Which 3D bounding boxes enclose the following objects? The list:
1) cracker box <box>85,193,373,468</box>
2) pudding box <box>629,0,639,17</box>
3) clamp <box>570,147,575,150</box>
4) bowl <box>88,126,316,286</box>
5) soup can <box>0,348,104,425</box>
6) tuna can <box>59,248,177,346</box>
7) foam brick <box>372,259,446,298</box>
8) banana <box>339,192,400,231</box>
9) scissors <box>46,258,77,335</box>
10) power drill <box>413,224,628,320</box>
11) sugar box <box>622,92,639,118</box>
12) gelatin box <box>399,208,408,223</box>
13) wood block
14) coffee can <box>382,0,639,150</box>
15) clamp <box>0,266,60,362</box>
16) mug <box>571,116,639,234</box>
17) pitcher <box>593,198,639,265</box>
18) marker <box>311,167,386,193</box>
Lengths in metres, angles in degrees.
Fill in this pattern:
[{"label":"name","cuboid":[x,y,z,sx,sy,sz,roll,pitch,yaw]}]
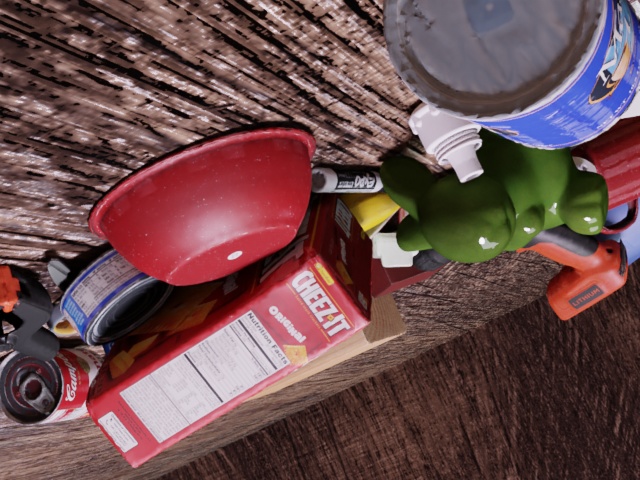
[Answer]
[{"label":"cracker box","cuboid":[-0.065,0.060,0.820,0.214,0.072,0.164,-33,-165,14]},{"label":"pudding box","cuboid":[0.151,-0.130,0.677,0.114,0.039,0.089,-31,166,20]},{"label":"clamp","cuboid":[0.206,-0.093,0.927,0.210,0.036,0.164,-27,176,27]},{"label":"bowl","cuboid":[-0.068,-0.013,0.708,0.162,0.055,0.162,-21,167,-5]},{"label":"soup can","cuboid":[-0.242,0.133,0.979,0.068,0.068,0.102,-26,168,11]},{"label":"tuna can","cuboid":[-0.146,0.039,0.785,0.086,0.034,0.086,-37,164,-13]},{"label":"foam brick","cuboid":[0.089,0.024,1.184,0.078,0.053,0.051,-17,167,-27]},{"label":"banana","cuboid":[-0.005,-0.004,0.917,0.198,0.037,0.069,-24,166,2]},{"label":"scissors","cuboid":[-0.169,0.034,0.820,0.096,0.016,0.202,-21,167,-23]},{"label":"power drill","cuboid":[0.211,0.012,1.118,0.187,0.057,0.185,29,138,-21]},{"label":"sugar box","cuboid":[0.267,-0.141,0.785,0.175,0.048,0.093,-10,141,-42]},{"label":"gelatin box","cuboid":[0.126,-0.024,1.000,0.089,0.030,0.073,-1,180,-11]},{"label":"wood block","cuboid":[-0.016,0.110,1.244,0.206,0.090,0.090,-29,169,32]},{"label":"coffee can","cuboid":[0.104,-0.103,0.541,0.103,0.103,0.140,-29,167,21]},{"label":"clamp","cuboid":[-0.229,0.064,0.774,0.120,0.039,0.172,-15,165,-38]},{"label":"mug","cuboid":[0.276,-0.061,1.024,0.081,0.117,0.093,-22,-157,-20]},{"label":"pitcher","cuboid":[0.378,-0.083,1.137,0.243,0.145,0.149,-35,-178,30]},{"label":"marker","cuboid":[0.029,-0.047,0.843,0.020,0.020,0.120,-31,166,29]}]
